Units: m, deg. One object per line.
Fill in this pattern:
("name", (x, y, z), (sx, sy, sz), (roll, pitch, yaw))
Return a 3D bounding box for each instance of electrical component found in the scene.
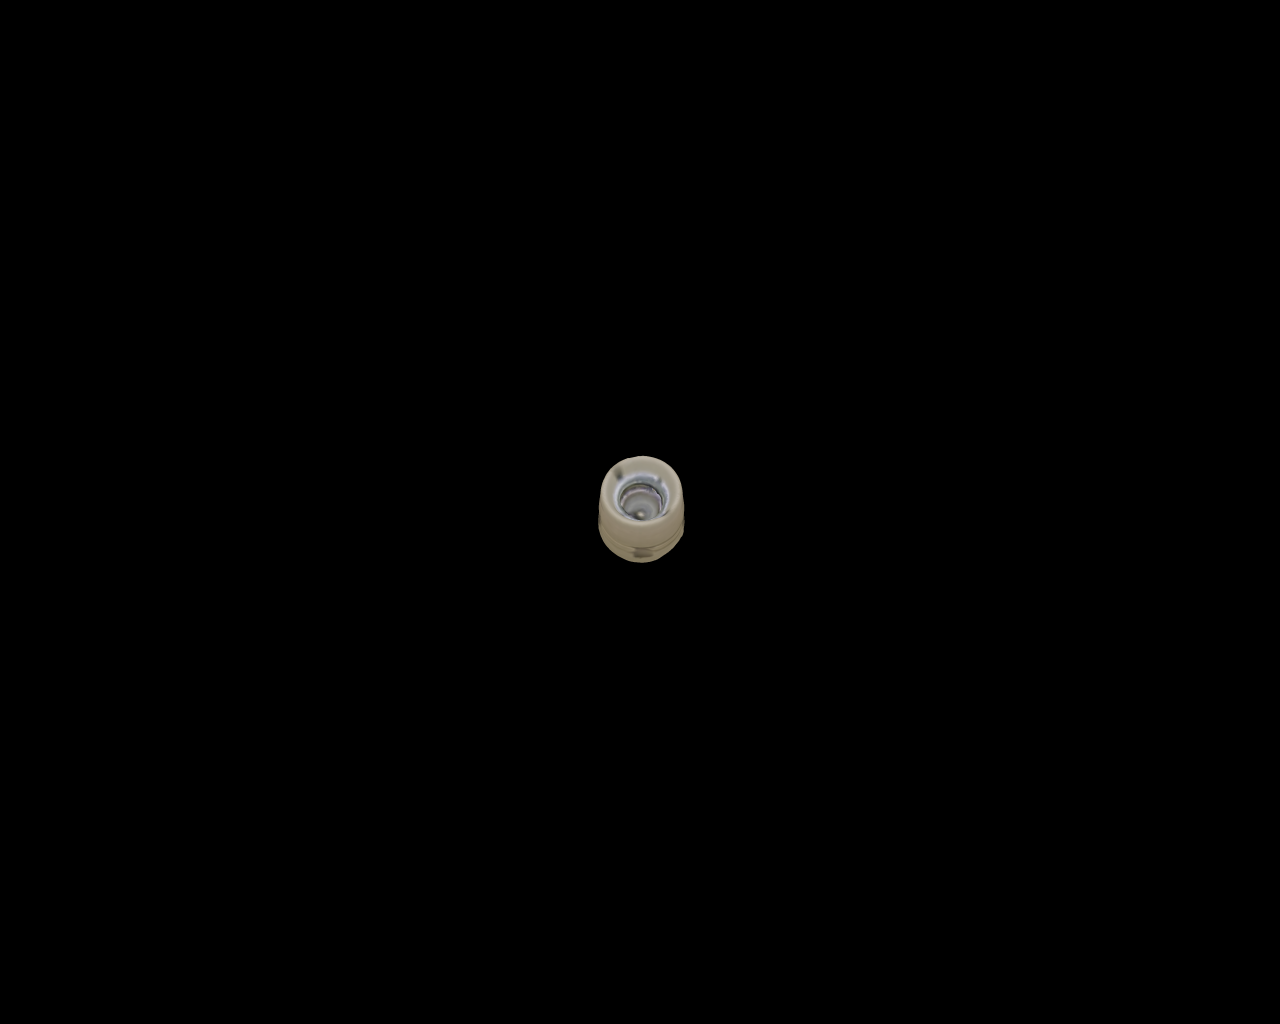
("electrical component", (0.001, -0.003, 0.650), (0.055, 0.055, 0.047), (0, -27, 0))
